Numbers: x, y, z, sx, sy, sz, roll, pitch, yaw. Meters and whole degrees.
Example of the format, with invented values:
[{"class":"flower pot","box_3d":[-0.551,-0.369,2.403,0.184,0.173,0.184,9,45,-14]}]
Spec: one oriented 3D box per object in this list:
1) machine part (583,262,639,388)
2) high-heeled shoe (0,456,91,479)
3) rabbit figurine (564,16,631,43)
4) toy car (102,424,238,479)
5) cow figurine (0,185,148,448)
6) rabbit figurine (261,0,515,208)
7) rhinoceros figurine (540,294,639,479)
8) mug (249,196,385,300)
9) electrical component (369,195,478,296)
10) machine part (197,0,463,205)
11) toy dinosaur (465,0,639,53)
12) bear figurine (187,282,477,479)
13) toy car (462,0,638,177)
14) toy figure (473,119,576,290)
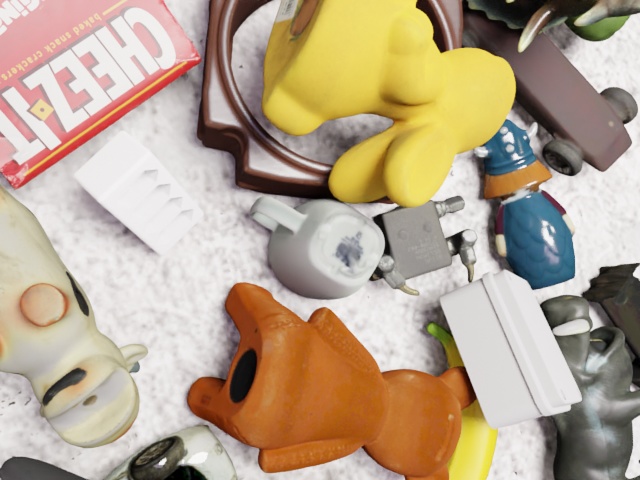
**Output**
[{"class":"machine part","box_3d":[0.311,0.087,0.516,0.084,0.039,0.138,-36,97,-7]},{"class":"high-heeled shoe","box_3d":[-0.068,0.174,0.356,0.249,0.086,0.145,36,53,3]},{"class":"rabbit figurine","box_3d":[0.274,-0.264,0.483,0.159,0.121,0.170,42,79,-1]},{"class":"toy car","box_3d":[-0.157,0.212,0.392,0.202,0.056,0.073,-29,97,-11]},{"class":"cow figurine","box_3d":[-0.194,0.056,0.368,0.085,0.127,0.195,-36,81,-13]},{"class":"rabbit figurine","box_3d":[0.057,-0.100,0.344,0.173,0.122,0.162,14,87,-31]},{"class":"rhinoceros figurine","box_3d":[0.238,0.143,0.483,0.112,0.073,0.190,-6,90,-3]},{"class":"mug","box_3d":[-0.001,-0.001,0.412,0.109,0.107,0.081,39,78,-11]},{"class":"electrical component","box_3d":[0.088,0.005,0.464,0.102,0.045,0.078,-10,91,-13]},{"class":"machine part","box_3d":[0.009,-0.135,0.432,0.201,0.087,0.201,5,86,-12]},{"class":"toy dinosaur","box_3d":[0.154,-0.327,0.411,0.192,0.131,0.404,-24,81,11]},{"class":"bear figurine","box_3d":[0.017,0.119,0.421,0.195,0.132,0.120,22,84,-30]},{"class":"toy car","box_3d":[0.201,-0.146,0.494,0.089,0.053,0.202,-45,93,-7]},{"class":"toy figure","box_3d":[0.181,-0.033,0.482,0.064,0.058,0.154,-16,86,-20]}]
